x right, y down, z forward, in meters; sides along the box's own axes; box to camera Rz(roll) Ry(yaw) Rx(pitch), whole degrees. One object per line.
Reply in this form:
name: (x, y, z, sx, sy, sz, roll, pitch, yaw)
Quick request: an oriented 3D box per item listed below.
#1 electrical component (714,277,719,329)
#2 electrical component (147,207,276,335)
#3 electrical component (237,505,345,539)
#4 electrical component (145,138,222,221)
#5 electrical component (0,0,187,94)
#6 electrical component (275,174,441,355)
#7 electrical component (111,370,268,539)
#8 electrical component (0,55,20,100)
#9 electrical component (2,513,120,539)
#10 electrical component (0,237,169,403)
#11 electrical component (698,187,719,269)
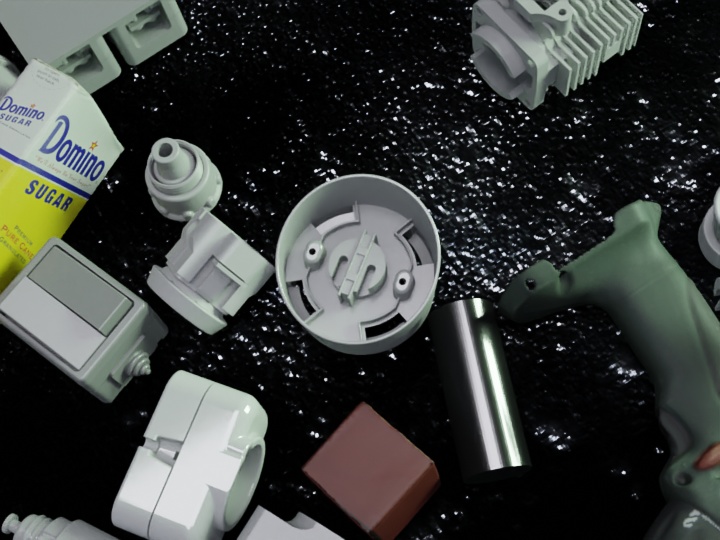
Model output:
electrical component: (0.213, 0.018, 0.563, 0.046, 0.040, 0.040, -7, 69, 5)
electrical component: (-0.092, 0.002, 0.659, 0.058, 0.078, 0.057, 41, 88, -22)
electrical component: (-0.026, 0.172, 0.595, 0.089, 0.050, 0.055, 29, 76, 15)
electrical component: (-0.117, -0.063, 0.688, 0.048, 0.062, 0.048, -2, 69, 5)
electrical component: (-0.216, -0.215, 0.758, 0.105, 0.060, 0.186, -34, 70, -7)
electrical component: (0.000, 0.000, 0.651, 0.099, 0.064, 0.099, -2, 69, 5)
electrical component: (-0.093, 0.114, 0.623, 0.059, 0.053, 0.095, 18, 72, 12)
electrical component: (-0.246, -0.097, 0.707, 0.051, 0.080, 0.080, 41, 78, 12)
electrical component: (-0.171, 0.162, 0.620, 0.078, 0.040, 0.040, 23, 73, 14)
electrical component: (-0.167, 0.033, 0.658, 0.096, 0.061, 0.061, 34, 76, 17)
electrical component: (0.229, -0.027, 0.642, 0.045, 0.055, 0.045, -2, 69, 5)
